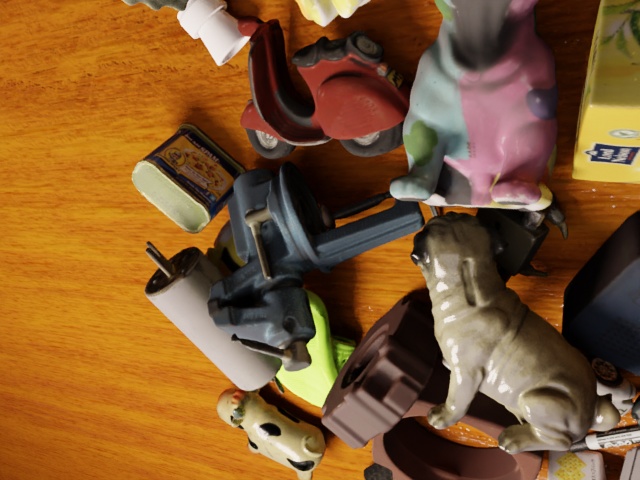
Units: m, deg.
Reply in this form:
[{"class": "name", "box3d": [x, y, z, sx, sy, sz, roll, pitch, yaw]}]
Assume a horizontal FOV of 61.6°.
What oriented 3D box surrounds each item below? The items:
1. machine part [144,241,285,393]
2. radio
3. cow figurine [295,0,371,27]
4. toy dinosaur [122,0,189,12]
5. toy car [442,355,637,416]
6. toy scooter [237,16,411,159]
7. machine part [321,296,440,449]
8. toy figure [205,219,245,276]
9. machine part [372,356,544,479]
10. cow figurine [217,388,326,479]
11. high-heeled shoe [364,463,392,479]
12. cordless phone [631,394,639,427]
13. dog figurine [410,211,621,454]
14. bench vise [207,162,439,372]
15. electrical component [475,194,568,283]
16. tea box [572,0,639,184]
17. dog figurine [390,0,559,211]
[{"class": "machine part", "box3d": [-0.115, 0.092, 0.614, 0.079, 0.079, 0.243, -17, 123, 37]}, {"class": "radio", "box3d": [0.348, 0.074, 0.467, 0.230, 0.073, 0.131, 22, 132, 8]}, {"class": "cow figurine", "box3d": [0.026, -0.205, 0.386, 0.098, 0.167, 0.068, -29, 111, -3]}, {"class": "toy dinosaur", "box3d": [-0.056, -0.282, 0.368, 0.405, 0.131, 0.192, -3, 137, 24]}, {"class": "toy car", "box3d": [0.237, 0.146, 0.592, 0.202, 0.056, 0.073, 21, 133, 12]}, {"class": "toy scooter", "box3d": [-0.008, -0.140, 0.478, 0.184, 0.075, 0.135, 1, 130, 31]}, {"class": "machine part", "box3d": [0.069, 0.144, 0.605, 0.056, 0.179, 0.179, 37, 134, 1]}, {"class": "toy figure", "box3d": [-0.103, 0.042, 0.673, 0.089, 0.082, 0.180, 25, 130, -8]}, {"class": "machine part", "box3d": [0.174, 0.248, 0.689, 0.202, 0.087, 0.200, 12, 131, 17]}, {"class": "cow figurine", "box3d": [-0.081, 0.302, 0.868, 0.195, 0.085, 0.127, 27, 140, 9]}, {"class": "high-heeled shoe", "box3d": [0.194, 0.387, 0.824, 0.145, 0.086, 0.249, 22, 165, -35]}, {"class": "cordless phone", "box3d": [0.427, 0.191, 0.521, 0.184, 0.088, 0.146, -30, 77, 16]}, {"class": "dog figurine", "box3d": [0.170, 0.072, 0.473, 0.173, 0.121, 0.190, 1, 111, 20]}, {"class": "bench vise", "box3d": [0.003, 0.004, 0.525, 0.241, 0.224, 0.128, -22, 140, 11]}, {"class": "electrical component", "box3d": [0.186, -0.002, 0.512, 0.078, 0.045, 0.102, 39, 139, 35]}, {"class": "tea box", "box3d": [0.219, -0.084, 0.341, 0.098, 0.169, 0.068, 7, 86, 25]}, {"class": "dog figurine", "box3d": [0.128, -0.132, 0.403, 0.109, 0.191, 0.219, 8, 95, 26]}]
